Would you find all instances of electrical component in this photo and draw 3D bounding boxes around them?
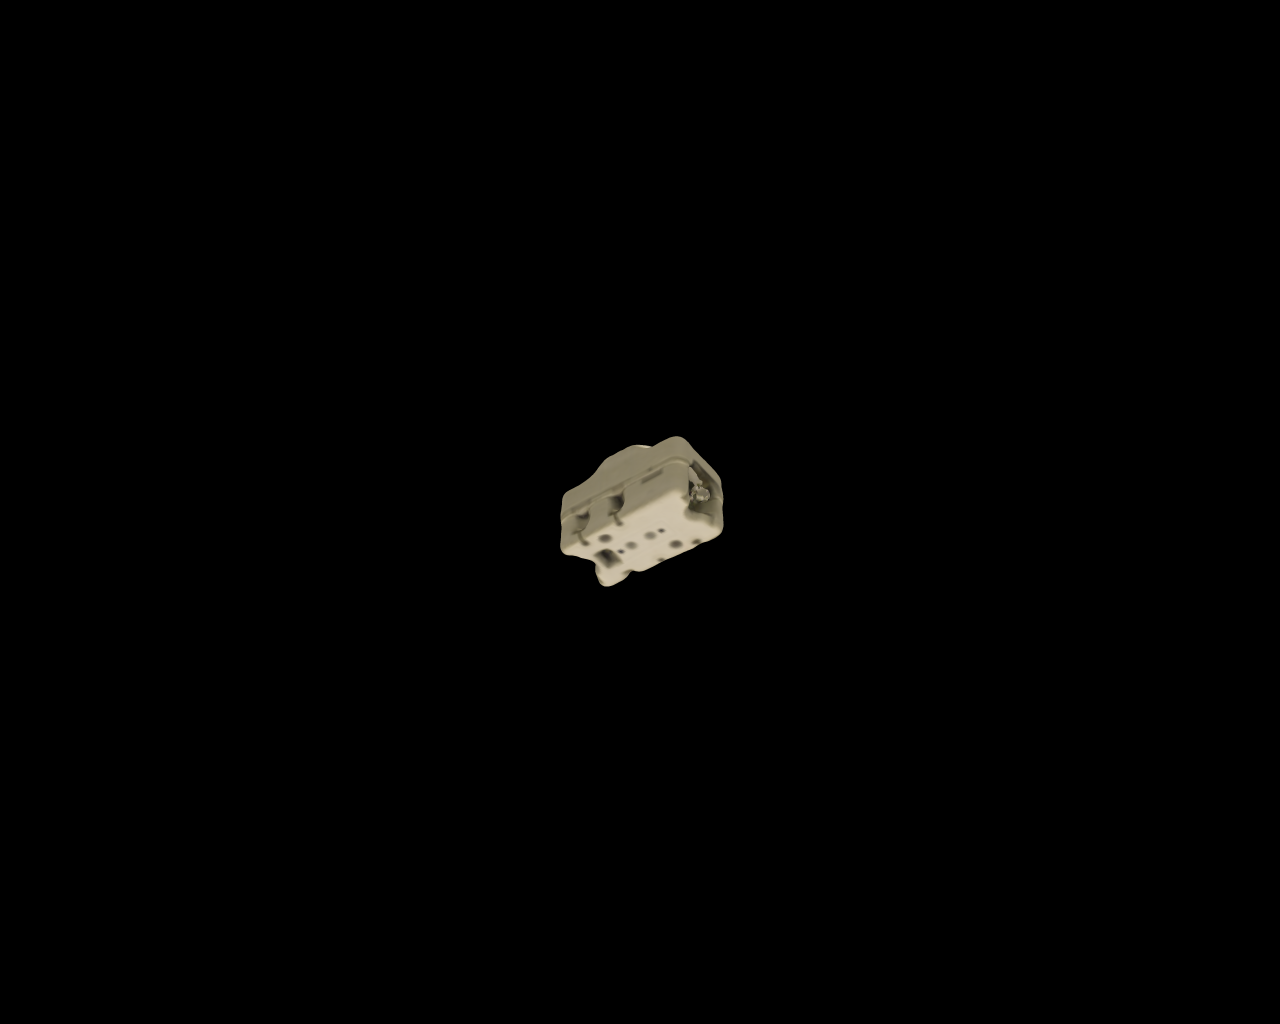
[{"bbox_3d":[0.001,-0.003,0.650,0.089,0.056,0.050,-26,-49,25],"label":"electrical component"}]
